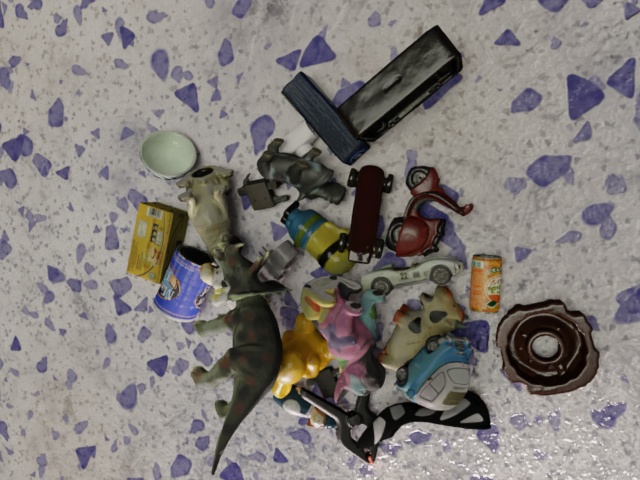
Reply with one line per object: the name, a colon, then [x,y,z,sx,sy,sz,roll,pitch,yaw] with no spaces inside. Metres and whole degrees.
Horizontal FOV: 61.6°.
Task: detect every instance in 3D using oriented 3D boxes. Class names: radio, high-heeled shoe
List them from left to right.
radio: [0.149,-0.277,0.989,0.229,0.131,0.073,-36,83,18]
high-heeled shoe: [0.200,0.366,1.035,0.249,0.086,0.145,-40,62,1]

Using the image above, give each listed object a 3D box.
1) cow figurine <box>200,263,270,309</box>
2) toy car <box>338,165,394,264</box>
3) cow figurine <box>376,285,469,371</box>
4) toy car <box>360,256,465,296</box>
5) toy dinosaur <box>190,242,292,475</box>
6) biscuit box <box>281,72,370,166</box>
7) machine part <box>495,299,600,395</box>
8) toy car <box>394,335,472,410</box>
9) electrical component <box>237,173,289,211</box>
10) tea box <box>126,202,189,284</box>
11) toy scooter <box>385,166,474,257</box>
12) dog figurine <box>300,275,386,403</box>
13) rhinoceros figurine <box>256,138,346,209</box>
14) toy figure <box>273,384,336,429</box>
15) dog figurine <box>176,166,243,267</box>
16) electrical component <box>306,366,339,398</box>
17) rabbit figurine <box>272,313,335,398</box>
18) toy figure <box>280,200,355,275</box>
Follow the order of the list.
cow figurine: [-0.180,0.106,1.140,0.098,0.068,0.167,-25,121,11]
toy car: [0.088,-0.050,1.043,0.089,0.053,0.202,8,74,0]
cow figurine: [0.201,0.176,1.033,0.127,0.085,0.194,26,106,14]
toy car: [0.178,0.066,1.037,0.202,0.073,0.056,-14,90,20]
toy dinosaur: [-0.132,0.202,0.999,0.192,0.131,0.405,-26,58,24]
biscuit box: [0.012,-0.241,1.078,0.063,0.059,0.203,-42,80,17]
machine part: [0.409,0.192,0.975,0.180,0.056,0.179,2,96,18]
toy car: [0.217,0.248,0.962,0.161,0.109,0.103,-56,38,28]
electrical component: [-0.123,-0.108,1.149,0.102,0.045,0.078,-15,118,23]
tea box: [-0.372,0.005,1.232,0.098,0.068,0.169,19,102,18]
toy scooter: [0.210,-0.042,1.019,0.135,0.075,0.183,21,97,16]
dog figurine: [0.043,0.195,1.032,0.192,0.108,0.219,17,113,33]
rhinoceros figurine: [-0.038,-0.127,1.076,0.190,0.073,0.112,22,132,5]
toy figure: [-0.026,0.360,1.146,0.155,0.058,0.064,27,141,14]
dog figurine: [-0.229,-0.052,1.175,0.121,0.172,0.190,-6,125,8]
electrical component: [0.018,0.304,1.141,0.094,0.021,0.063,-25,86,19]
rabbit figurine: [-0.055,0.238,1.083,0.162,0.173,0.122,-39,86,14]
toy figure: [-0.003,-0.001,1.089,0.180,0.082,0.089,36,69,10]
